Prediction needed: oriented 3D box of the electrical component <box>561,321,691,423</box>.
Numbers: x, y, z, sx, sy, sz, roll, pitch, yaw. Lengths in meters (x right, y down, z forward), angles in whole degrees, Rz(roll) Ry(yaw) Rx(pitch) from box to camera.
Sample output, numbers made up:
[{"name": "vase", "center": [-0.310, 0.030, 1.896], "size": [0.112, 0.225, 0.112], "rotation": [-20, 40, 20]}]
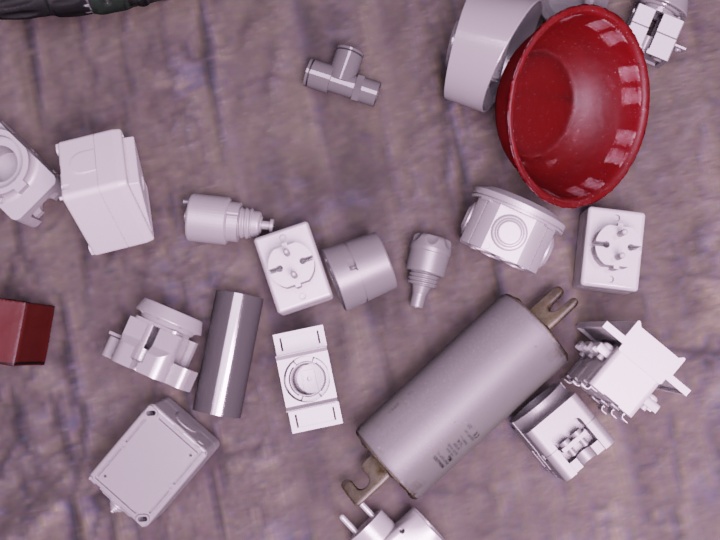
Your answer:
[{"name": "electrical component", "center": [0.203, 0.078, 0.846], "size": [0.079, 0.121, 0.063], "rotation": [40, 89, 3]}]

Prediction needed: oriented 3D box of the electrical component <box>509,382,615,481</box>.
[{"name": "electrical component", "center": [0.157, 0.127, 0.857], "size": [0.050, 0.089, 0.055], "rotation": [-39, 86, -3]}]

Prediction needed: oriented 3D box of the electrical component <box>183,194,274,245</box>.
[{"name": "electrical component", "center": [-0.111, -0.041, 0.900], "size": [0.078, 0.040, 0.040], "rotation": [6, 85, 1]}]

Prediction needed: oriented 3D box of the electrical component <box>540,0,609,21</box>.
[{"name": "electrical component", "center": [0.191, -0.276, 0.906], "size": [0.052, 0.074, 0.138], "rotation": [15, 110, 29]}]

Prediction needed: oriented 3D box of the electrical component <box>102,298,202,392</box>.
[{"name": "electrical component", "center": [-0.164, 0.058, 0.882], "size": [0.078, 0.058, 0.057], "rotation": [21, 83, 16]}]

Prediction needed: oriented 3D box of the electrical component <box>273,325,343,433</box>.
[{"name": "electrical component", "center": [-0.042, 0.088, 0.876], "size": [0.042, 0.064, 0.081], "rotation": [-11, 85, -1]}]

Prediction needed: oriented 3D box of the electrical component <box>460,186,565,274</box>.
[{"name": "electrical component", "center": [0.122, -0.033, 0.879], "size": [0.080, 0.080, 0.051], "rotation": [25, 91, 3]}]

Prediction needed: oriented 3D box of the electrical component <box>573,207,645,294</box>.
[{"name": "electrical component", "center": [0.207, -0.017, 0.877], "size": [0.047, 0.076, 0.065], "rotation": [7, 85, 1]}]

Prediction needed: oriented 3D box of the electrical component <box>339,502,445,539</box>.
[{"name": "electrical component", "center": [0.018, 0.221, 0.873], "size": [0.077, 0.043, 0.079], "rotation": [-43, 86, -3]}]

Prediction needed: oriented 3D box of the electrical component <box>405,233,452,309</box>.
[{"name": "electrical component", "center": [0.054, 0.001, 0.898], "size": [0.035, 0.035, 0.061], "rotation": [14, 87, 2]}]

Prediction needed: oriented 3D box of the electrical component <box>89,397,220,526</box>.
[{"name": "electrical component", "center": [-0.169, 0.159, 0.875], "size": [0.062, 0.061, 0.096], "rotation": [41, 94, 4]}]

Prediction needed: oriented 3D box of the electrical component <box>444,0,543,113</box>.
[{"name": "electrical component", "center": [0.106, -0.180, 0.884], "size": [0.064, 0.099, 0.099], "rotation": [15, 85, 8]}]

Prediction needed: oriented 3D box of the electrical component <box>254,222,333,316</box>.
[{"name": "electrical component", "center": [-0.055, -0.002, 0.877], "size": [0.047, 0.076, 0.065], "rotation": [-19, 85, -1]}]

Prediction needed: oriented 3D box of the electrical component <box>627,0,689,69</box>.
[{"name": "electrical component", "center": [0.248, -0.207, 0.911], "size": [0.066, 0.048, 0.055], "rotation": [23, 93, 2]}]

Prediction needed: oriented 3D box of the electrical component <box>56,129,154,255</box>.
[{"name": "electrical component", "center": [-0.202, -0.060, 0.879], "size": [0.061, 0.096, 0.061], "rotation": [-14, 56, -1]}]

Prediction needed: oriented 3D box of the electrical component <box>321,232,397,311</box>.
[{"name": "electrical component", "center": [0.000, 0.000, 0.889], "size": [0.047, 0.055, 0.055], "rotation": [-22, 85, -5]}]

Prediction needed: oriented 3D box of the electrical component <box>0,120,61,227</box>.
[{"name": "electrical component", "center": [-0.295, -0.085, 0.897], "size": [0.089, 0.055, 0.050], "rotation": [44, 86, 4]}]
